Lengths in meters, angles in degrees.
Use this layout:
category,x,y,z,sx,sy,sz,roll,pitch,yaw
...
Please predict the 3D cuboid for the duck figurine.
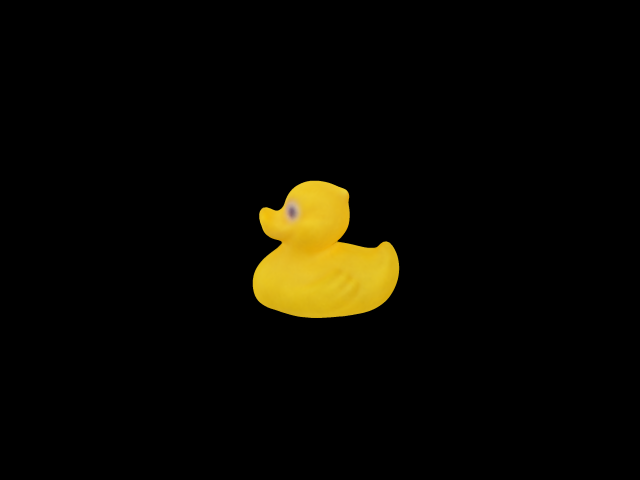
category,x,y,z,sx,sy,sz,roll,pitch,yaw
duck figurine,0.004,0.001,0.400,0.104,0.086,0.077,2,24,5
